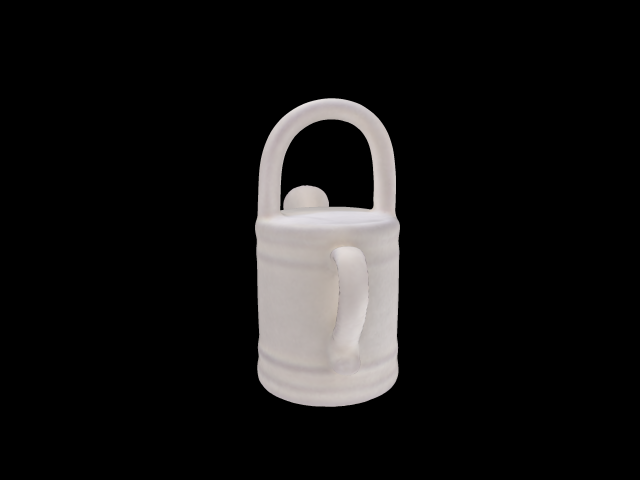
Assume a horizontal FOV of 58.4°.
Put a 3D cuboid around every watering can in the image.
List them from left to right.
[{"bbox_3d":[0.001,0.002,0.399,0.101,0.194,0.172,-7,13,-32],"label":"watering can"}]
